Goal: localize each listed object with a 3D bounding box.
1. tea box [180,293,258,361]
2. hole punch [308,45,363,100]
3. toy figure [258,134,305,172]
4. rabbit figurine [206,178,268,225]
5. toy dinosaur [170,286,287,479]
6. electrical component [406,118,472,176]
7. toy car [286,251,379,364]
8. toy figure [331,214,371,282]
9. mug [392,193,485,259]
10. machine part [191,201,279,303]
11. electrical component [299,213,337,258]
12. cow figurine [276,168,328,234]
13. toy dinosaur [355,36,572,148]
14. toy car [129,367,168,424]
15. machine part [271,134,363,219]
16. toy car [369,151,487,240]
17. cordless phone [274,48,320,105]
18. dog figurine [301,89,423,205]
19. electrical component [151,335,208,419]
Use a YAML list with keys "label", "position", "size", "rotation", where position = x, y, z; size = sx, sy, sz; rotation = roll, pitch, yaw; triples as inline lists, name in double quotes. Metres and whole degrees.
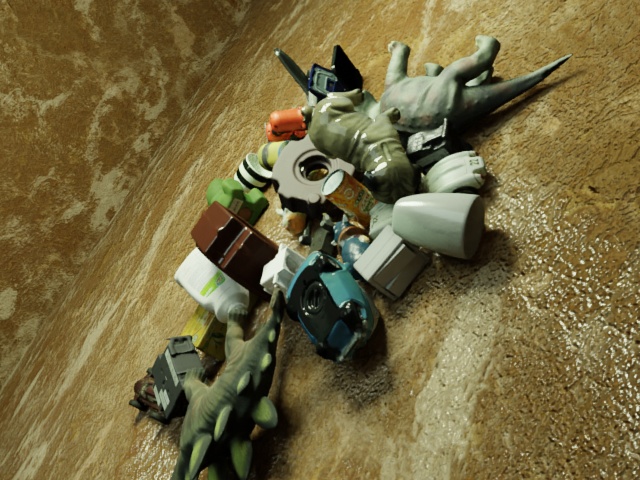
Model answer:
- label: "tea box"
  position: [-0.197, 0.145, 1.074]
  size: [0.098, 0.068, 0.169]
  rotation: [6, 63, 56]
- label: "hole punch"
  position: [0.037, -0.368, 1.253]
  size: [0.092, 0.115, 0.142]
  rotation: [-26, 39, 30]
- label: "toy figure"
  position: [-0.074, -0.198, 1.252]
  size: [0.180, 0.089, 0.082]
  rotation: [7, 72, 55]
- label: "rabbit figurine"
  position: [-0.225, -0.084, 1.331]
  size: [0.170, 0.121, 0.159]
  rotation: [39, 114, 48]
- label: "toy dinosaur"
  position: [-0.155, 0.273, 0.807]
  size: [0.471, 0.105, 0.199]
  rotation: [-62, 21, 18]
- label: "electrical component"
  position: [0.168, -0.131, 0.837]
  size: [0.119, 0.074, 0.048]
  rotation: [-21, 41, 38]
- label: "toy car"
  position: [0.030, 0.095, 0.753]
  size: [0.109, 0.103, 0.162]
  rotation: [-59, 44, 20]
- label: "toy figure"
  position: [0.055, 0.014, 0.863]
  size: [0.064, 0.057, 0.155]
  rotation: [-40, 25, 10]
- label: "mug"
  position: [0.156, -0.030, 0.706]
  size: [0.107, 0.080, 0.109]
  rotation: [12, 27, 29]
- label: "machine part"
  position: [-0.123, 0.028, 0.956]
  size: [0.087, 0.201, 0.202]
  rotation: [-53, 29, -3]
- label: "electrical component"
  position: [-0.002, -0.003, 0.967]
  size: [0.102, 0.045, 0.078]
  rotation: [-27, 35, 57]
- label: "cow figurine"
  position: [-0.040, -0.085, 1.101]
  size: [0.098, 0.068, 0.167]
  rotation: [-9, 47, 59]
- label: "toy dinosaur"
  position: [0.185, -0.222, 0.883]
  size: [0.405, 0.131, 0.192]
  rotation: [20, 87, 56]
- label: "toy car"
  position: [-0.344, 0.320, 1.118]
  size: [0.202, 0.053, 0.089]
  rotation: [-6, 50, 56]
- label: "machine part"
  position: [-0.005, -0.126, 1.021]
  size: [0.179, 0.056, 0.179]
  rotation: [-6, 59, 9]
- label: "toy car"
  position: [0.155, -0.061, 0.796]
  size: [0.202, 0.056, 0.073]
  rotation: [-34, 33, 32]
- label: "cordless phone"
  position: [-0.040, -0.398, 1.333]
  size: [0.089, 0.184, 0.147]
  rotation: [-41, 30, 13]
- label: "dog figurine"
  position: [0.054, -0.134, 0.789]
  size: [0.191, 0.172, 0.121]
  rotation: [-92, 10, -57]
- label: "electrical component"
  position: [-0.263, 0.259, 0.995]
  size: [0.134, 0.058, 0.115]
  rotation: [-57, 47, 36]
